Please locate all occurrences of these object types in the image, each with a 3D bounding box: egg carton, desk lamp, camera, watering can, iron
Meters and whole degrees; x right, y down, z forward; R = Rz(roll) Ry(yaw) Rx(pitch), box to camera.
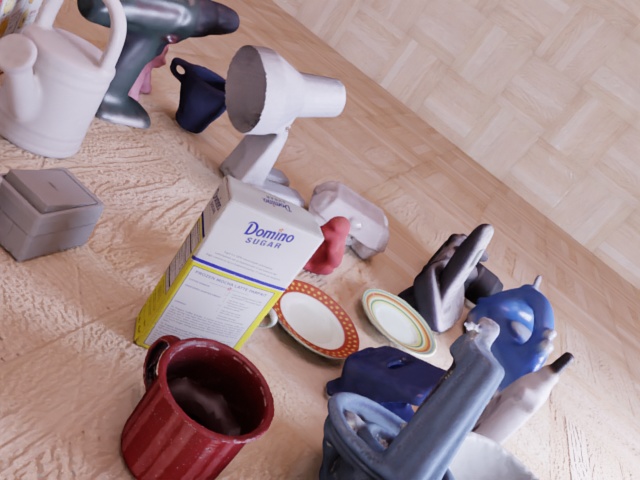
[{"bbox_3d":[0.049,-0.036,0.965,0.150,0.069,0.107,32,23,-12],"label":"egg carton"},{"bbox_3d":[-0.067,-0.171,0.869,0.204,0.213,0.117,11,34,-47],"label":"desk lamp"},{"bbox_3d":[0.275,0.063,1.062,0.137,0.100,0.143,38,23,2],"label":"camera"},{"bbox_3d":[-0.281,-0.193,0.630,0.101,0.194,0.172,27,25,-21],"label":"watering can"},{"bbox_3d":[0.319,0.154,0.903,0.119,0.141,0.258,35,23,-6],"label":"iron"}]

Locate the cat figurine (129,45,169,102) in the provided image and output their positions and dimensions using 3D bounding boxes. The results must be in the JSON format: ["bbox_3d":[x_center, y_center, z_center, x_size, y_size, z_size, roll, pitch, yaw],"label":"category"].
[{"bbox_3d":[-0.284,-0.297,0.921,0.067,0.117,0.127,30,24,-16],"label":"cat figurine"}]

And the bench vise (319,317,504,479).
[{"bbox_3d":[0.072,0.171,0.417,0.122,0.219,0.207,26,25,-25],"label":"bench vise"}]

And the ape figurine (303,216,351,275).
[{"bbox_3d":[0.007,0.003,0.804,0.076,0.092,0.077,3,40,-53],"label":"ape figurine"}]

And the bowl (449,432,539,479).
[{"bbox_3d":[0.159,0.271,0.538,0.168,0.074,0.167,31,24,-15],"label":"bowl"}]

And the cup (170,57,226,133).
[{"bbox_3d":[-0.207,-0.232,0.936,0.118,0.095,0.092,35,23,-5],"label":"cup"}]

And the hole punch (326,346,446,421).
[{"bbox_3d":[0.079,0.154,0.622,0.101,0.091,0.109,47,25,23],"label":"hole punch"}]

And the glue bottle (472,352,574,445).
[{"bbox_3d":[0.229,0.190,0.664,0.037,0.173,0.078,42,23,12],"label":"glue bottle"}]

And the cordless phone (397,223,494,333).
[{"bbox_3d":[0.223,0.050,0.904,0.094,0.185,0.148,44,24,16],"label":"cordless phone"}]

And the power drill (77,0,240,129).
[{"bbox_3d":[-0.242,-0.265,0.804,0.075,0.208,0.230,49,25,26],"label":"power drill"}]
